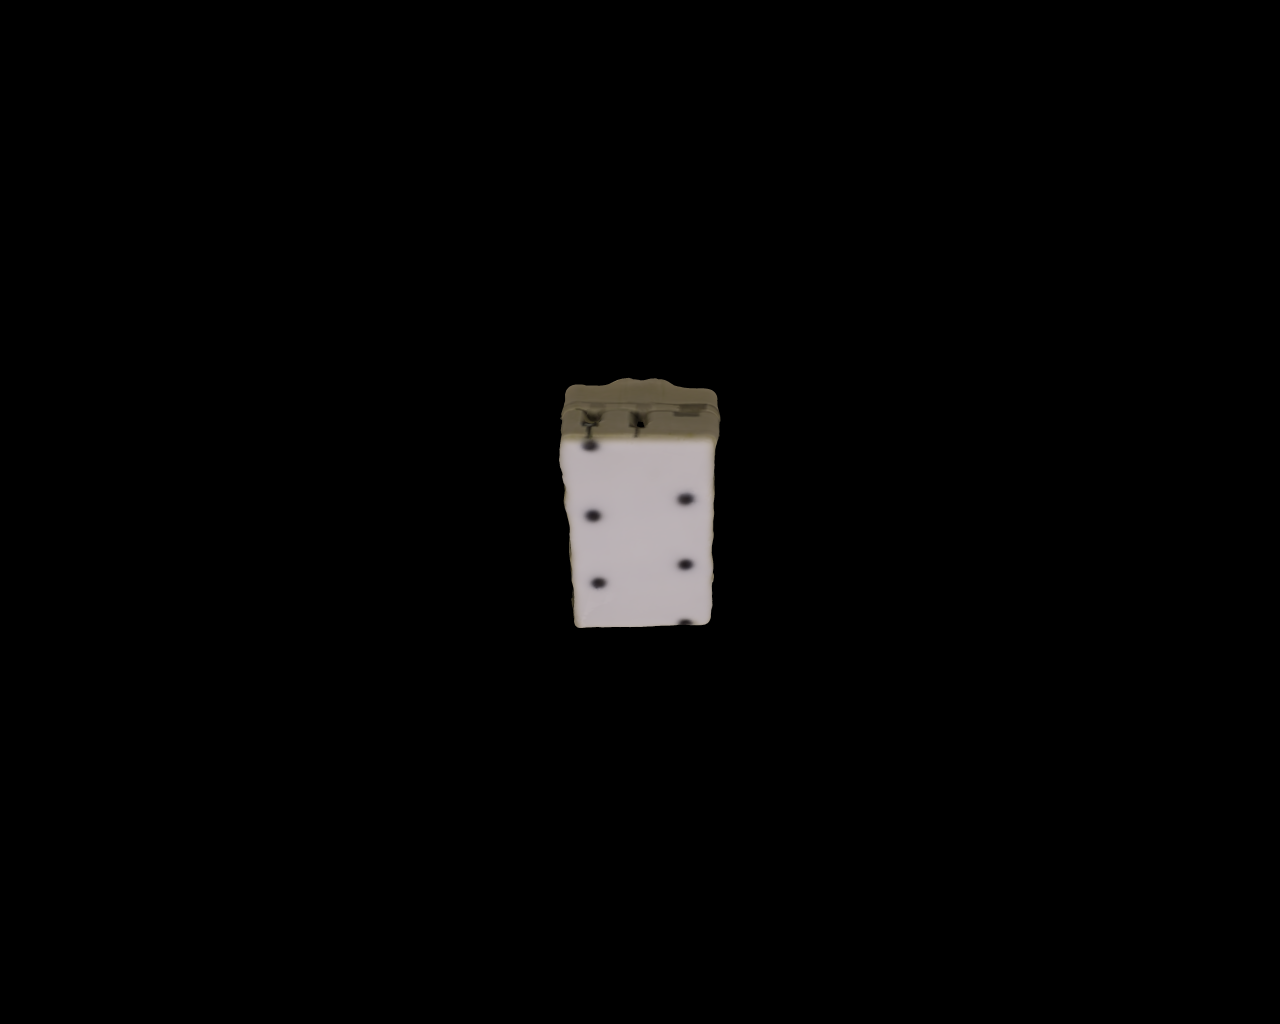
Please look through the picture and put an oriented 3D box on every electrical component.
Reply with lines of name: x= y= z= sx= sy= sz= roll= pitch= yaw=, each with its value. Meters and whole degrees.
electrical component: x=0.001 y=-0.003 z=0.650 sx=0.089 sy=0.150 sz=0.062 roll=0 pitch=40 yaw=0
